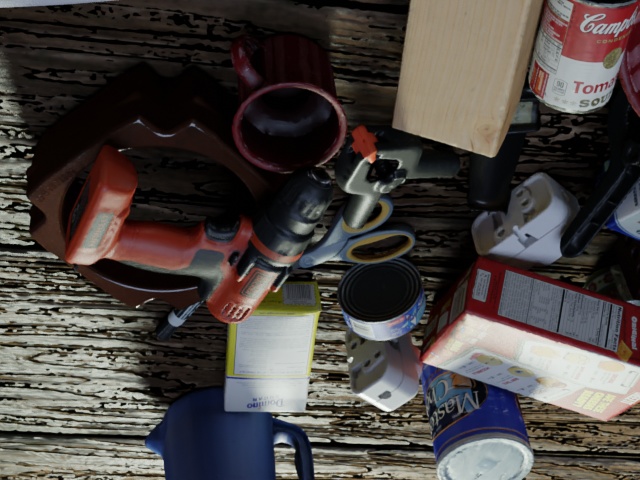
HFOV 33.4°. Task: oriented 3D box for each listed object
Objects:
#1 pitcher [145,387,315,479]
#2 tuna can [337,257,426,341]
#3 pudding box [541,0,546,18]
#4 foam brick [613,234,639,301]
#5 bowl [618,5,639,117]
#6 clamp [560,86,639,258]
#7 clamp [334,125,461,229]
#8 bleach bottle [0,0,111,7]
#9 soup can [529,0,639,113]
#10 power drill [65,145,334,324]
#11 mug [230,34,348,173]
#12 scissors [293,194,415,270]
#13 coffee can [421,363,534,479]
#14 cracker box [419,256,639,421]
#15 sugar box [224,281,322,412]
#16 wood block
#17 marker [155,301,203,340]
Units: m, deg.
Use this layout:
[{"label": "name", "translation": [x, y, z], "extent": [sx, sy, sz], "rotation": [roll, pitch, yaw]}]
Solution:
[{"label": "pitcher", "translation": [-0.094, 0.288, 1.161], "extent": [0.149, 0.243, 0.144], "rotation": [-36, 126, 18]}, {"label": "tuna can", "translation": [0.062, 0.058, 1.061], "extent": [0.086, 0.086, 0.033], "rotation": [-12, 135, 6]}, {"label": "pudding box", "translation": [0.236, -0.192, 0.866], "extent": [0.113, 0.039, 0.090], "rotation": [-9, 135, 7]}, {"label": "foam brick", "translation": [0.332, 0.018, 1.054], "extent": [0.051, 0.078, 0.053], "rotation": [9, 131, -12]}, {"label": "bowl", "translation": [0.316, -0.145, 0.822], "extent": [0.162, 0.055, 0.162], "rotation": [21, 129, 28]}, {"label": "clamp", "translation": [0.276, -0.068, 0.926], "extent": [0.036, 0.210, 0.165], "rotation": [5, 178, -32]}, {"label": "clamp", "translation": [0.050, -0.055, 0.931], "extent": [0.120, 0.039, 0.171], "rotation": [-38, 157, 14]}, {"label": "bleach bottle", "translation": [-0.224, -0.220, 0.779], "extent": [0.251, 0.068, 0.102], "rotation": [-4, 133, 2]}, {"label": "soup can", "translation": [0.203, -0.157, 0.823], "extent": [0.068, 0.068, 0.102], "rotation": [-1, 135, -5]}, {"label": "power drill", "translation": [-0.101, -0.013, 0.876], "extent": [0.187, 0.057, 0.185], "rotation": [19, 130, -22]}, {"label": "mug", "translation": [-0.034, -0.123, 0.877], "extent": [0.093, 0.081, 0.117], "rotation": [-31, 129, 23]}, {"label": "scissors", "translation": [-0.007, 0.001, 1.041], "extent": [0.201, 0.016, 0.096], "rotation": [-9, 131, -2]}, {"label": "coffee can", "translation": [0.167, 0.187, 1.158], "extent": [0.102, 0.140, 0.103], "rotation": [-3, 134, -3]}, {"label": "cracker box", "translation": [0.225, 0.100, 1.064], "extent": [0.213, 0.072, 0.164], "rotation": [17, 155, -3]}, {"label": "sugar box", "translation": [-0.054, 0.116, 1.136], "extent": [0.093, 0.048, 0.176], "rotation": [2, 138, -7]}, {"label": "wood block", "translation": [0.121, -0.179, 0.814], "extent": [0.091, 0.090, 0.206], "rotation": [18, 136, 13]}, {"label": "marker", "translation": [-0.133, 0.064, 1.095], "extent": [0.020, 0.020, 0.121], "rotation": [25, 127, -27]}]
